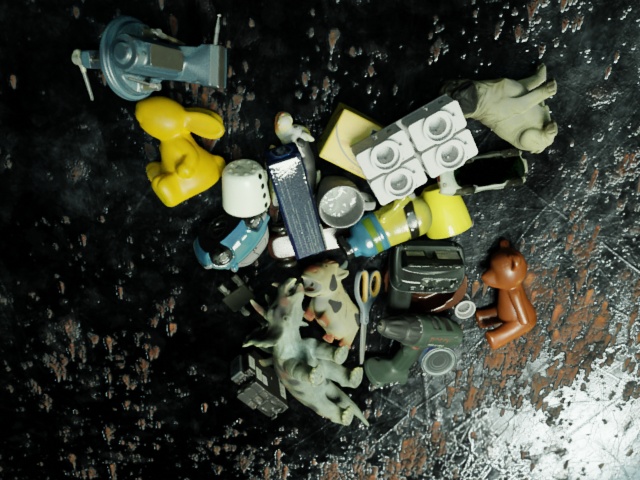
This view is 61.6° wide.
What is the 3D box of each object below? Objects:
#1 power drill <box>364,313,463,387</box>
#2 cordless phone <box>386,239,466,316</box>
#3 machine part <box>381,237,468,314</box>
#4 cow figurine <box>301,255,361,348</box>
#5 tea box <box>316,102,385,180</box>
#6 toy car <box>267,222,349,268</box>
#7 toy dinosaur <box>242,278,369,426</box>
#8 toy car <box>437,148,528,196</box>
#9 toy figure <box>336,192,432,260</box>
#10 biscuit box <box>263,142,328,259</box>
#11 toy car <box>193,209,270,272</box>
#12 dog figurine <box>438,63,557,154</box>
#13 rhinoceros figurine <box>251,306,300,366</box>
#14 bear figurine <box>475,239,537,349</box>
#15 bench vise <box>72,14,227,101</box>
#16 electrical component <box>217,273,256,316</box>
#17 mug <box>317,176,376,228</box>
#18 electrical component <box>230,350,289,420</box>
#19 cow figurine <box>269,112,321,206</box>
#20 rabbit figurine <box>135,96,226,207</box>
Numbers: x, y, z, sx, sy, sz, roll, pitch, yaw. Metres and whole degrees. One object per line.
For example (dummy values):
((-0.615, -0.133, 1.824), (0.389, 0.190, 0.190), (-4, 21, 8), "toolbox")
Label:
((0.172, 0.224, 1.129), (0.232, 0.086, 0.207), (4, 131, -31), "power drill")
((0.203, 0.089, 1.059), (0.147, 0.089, 0.184), (1, 127, -5), "cordless phone")
((0.215, 0.078, 1.117), (0.179, 0.056, 0.179), (-2, 116, -4), "machine part")
((0.026, 0.120, 1.090), (0.127, 0.086, 0.194), (-56, 132, -24), "cow figurine")
((0.089, -0.165, 0.974), (0.169, 0.068, 0.098), (22, 111, -16), "tea box")
((-0.002, -0.003, 1.050), (0.202, 0.053, 0.089), (-11, 104, -6), "toy car")
((-0.028, 0.257, 1.068), (0.131, 0.192, 0.404), (-49, 139, -31), "toy dinosaur")
((0.304, -0.126, 1.000), (0.202, 0.056, 0.073), (-11, 93, -24), "toy car")
((0.121, -0.021, 0.998), (0.180, 0.082, 0.089), (-32, 102, -1), "toy figure")
((-0.042, -0.067, 0.940), (0.063, 0.059, 0.202), (-18, 125, -5), "biscuit box")
((-0.153, -0.006, 1.015), (0.161, 0.109, 0.102), (-43, 136, 2), "toy car")
((0.314, -0.220, 0.969), (0.191, 0.121, 0.172), (-8, 115, 13), "dog figurine")
((-0.080, 0.219, 1.141), (0.112, 0.073, 0.190), (-33, 116, 11), "rhinoceros figurine")
((0.377, 0.108, 1.117), (0.132, 0.120, 0.195), (-23, 115, 9), "bear figurine")
((-0.272, -0.280, 0.836), (0.241, 0.223, 0.128), (8, 114, 23), "bench vise")
((-0.165, 0.114, 1.107), (0.063, 0.021, 0.094), (-33, 115, 9), "electrical component")
((0.043, -0.081, 0.988), (0.110, 0.107, 0.080), (-3, 118, -10), "mug")
((-0.134, 0.304, 1.154), (0.058, 0.115, 0.134), (-41, 114, 8), "electrical component")
((-0.042, -0.146, 0.967), (0.098, 0.068, 0.167), (-1, 120, -13), "cow figurine")
((-0.238, -0.164, 0.907), (0.162, 0.122, 0.173), (-24, 116, 0), "rabbit figurine")
